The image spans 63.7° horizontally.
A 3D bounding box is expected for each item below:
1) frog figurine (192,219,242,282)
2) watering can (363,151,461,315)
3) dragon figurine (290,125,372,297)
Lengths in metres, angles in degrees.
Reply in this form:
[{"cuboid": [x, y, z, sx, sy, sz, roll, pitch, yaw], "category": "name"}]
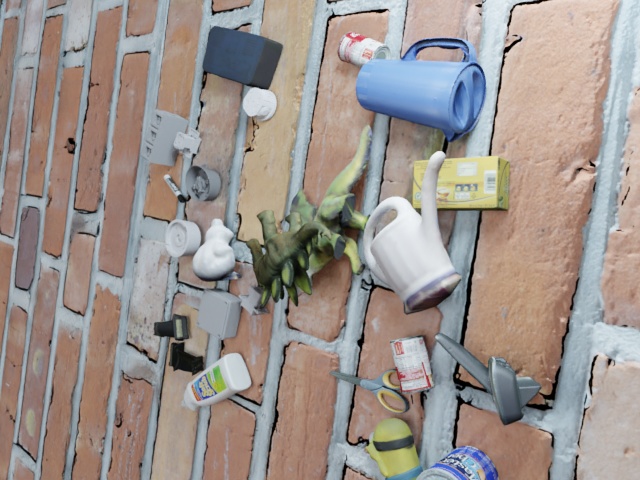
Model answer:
[{"cuboid": [-0.279, 0.026, 1.364, 0.137, 0.123, 0.158, 5, 103, 57], "category": "frog figurine"}, {"cuboid": [0.183, 0.008, 0.967, 0.227, 0.105, 0.340, 60, 149, 17], "category": "watering can"}, {"cuboid": [0.004, -0.059, 1.166, 0.244, 0.122, 0.409, 14, 95, 46], "category": "dragon figurine"}]
